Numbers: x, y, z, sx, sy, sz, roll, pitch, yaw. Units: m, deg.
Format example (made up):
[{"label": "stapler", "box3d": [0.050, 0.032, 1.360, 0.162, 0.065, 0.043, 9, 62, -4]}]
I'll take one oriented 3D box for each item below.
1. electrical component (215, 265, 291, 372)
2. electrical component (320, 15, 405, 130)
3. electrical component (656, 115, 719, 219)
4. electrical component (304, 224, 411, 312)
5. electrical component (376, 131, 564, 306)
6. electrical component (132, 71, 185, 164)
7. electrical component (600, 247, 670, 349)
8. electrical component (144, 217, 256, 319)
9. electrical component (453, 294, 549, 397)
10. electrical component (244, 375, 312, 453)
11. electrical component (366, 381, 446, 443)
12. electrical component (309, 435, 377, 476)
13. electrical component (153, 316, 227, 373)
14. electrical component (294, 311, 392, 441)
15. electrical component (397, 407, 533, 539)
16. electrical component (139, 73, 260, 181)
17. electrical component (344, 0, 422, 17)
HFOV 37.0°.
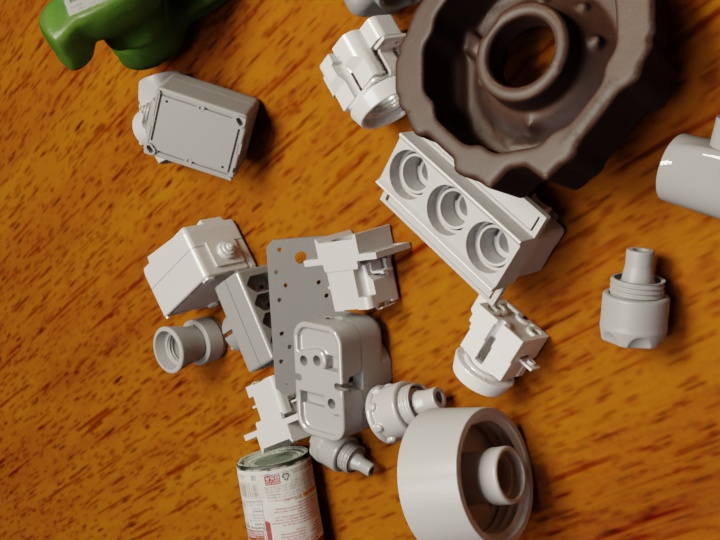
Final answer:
[{"label": "electrical component", "box3d": [-0.097, 0.049, 0.959, 0.076, 0.047, 0.083, -32, 77, 43]}, {"label": "electrical component", "box3d": [0.011, -0.143, 0.804, 0.078, 0.058, 0.057, -44, 68, 48]}, {"label": "electrical component", "box3d": [0.223, -0.067, 0.631, 0.077, 0.043, 0.079, 25, 116, 37]}, {"label": "electrical component", "box3d": [0.000, 0.000, 0.860, 0.081, 0.042, 0.063, -6, 99, 45]}, {"label": "electrical component", "box3d": [0.079, -0.046, 0.759, 0.121, 0.063, 0.078, 45, 127, 26]}, {"label": "electrical component", "box3d": [-0.185, -0.137, 1.001, 0.079, 0.043, 0.077, -14, 90, 45]}, {"label": "electrical component", "box3d": [0.178, 0.017, 0.694, 0.043, 0.043, 0.062, 14, 108, 41]}, {"label": "electrical component", "box3d": [-0.145, -0.008, 0.980, 0.096, 0.062, 0.061, -39, 73, 41]}, {"label": "electrical component", "box3d": [0.098, 0.058, 0.778, 0.066, 0.048, 0.055, 43, 118, 29]}, {"label": "electrical component", "box3d": [-0.068, 0.123, 0.953, 0.081, 0.042, 0.063, -28, 79, 43]}, {"label": "electrical component", "box3d": [0.039, 0.108, 0.848, 0.062, 0.048, 0.048, -23, 84, 37]}, {"label": "electrical component", "box3d": [-0.012, 0.156, 0.913, 0.061, 0.035, 0.035, 25, 116, 34]}, {"label": "electrical component", "box3d": [-0.161, 0.070, 1.018, 0.045, 0.055, 0.045, 12, 108, 41]}, {"label": "electrical component", "box3d": [-0.014, 0.084, 0.880, 0.054, 0.059, 0.095, 9, 106, 42]}, {"label": "electrical component", "box3d": [0.084, 0.150, 0.774, 0.060, 0.108, 0.108, -15, 90, 38]}, {"label": "electrical component", "box3d": [-0.141, -0.128, 0.927, 0.096, 0.061, 0.061, 18, 117, -1]}, {"label": "electrical component", "box3d": [0.025, -0.228, 0.773, 0.095, 0.054, 0.059, -40, 72, 41]}]
